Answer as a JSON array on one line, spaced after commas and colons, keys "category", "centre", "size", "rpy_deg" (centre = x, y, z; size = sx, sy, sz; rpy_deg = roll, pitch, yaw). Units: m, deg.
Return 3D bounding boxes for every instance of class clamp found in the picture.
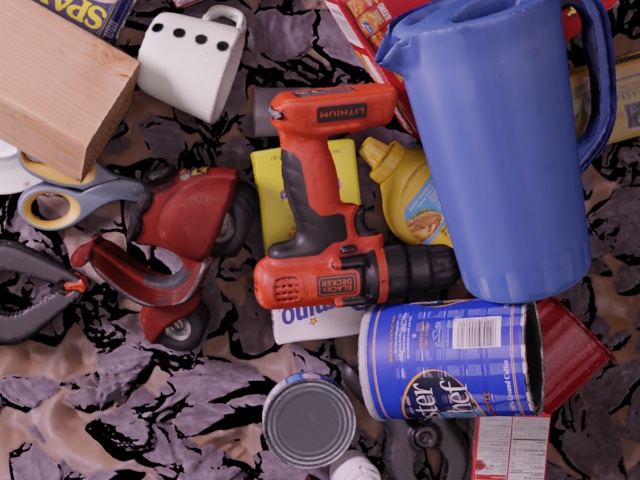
[{"category": "clamp", "centre": [-0.312, 0.060, 0.945], "size": [0.210, 0.036, 0.164], "rpy_deg": [0, 98, -5]}, {"category": "clamp", "centre": [0.084, 0.178, 1.000], "size": [0.120, 0.039, 0.171], "rpy_deg": [-5, 90, 1]}]

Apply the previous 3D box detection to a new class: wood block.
[{"category": "wood block", "centre": [-0.264, -0.146, 0.880], "size": [0.206, 0.090, 0.090], "rpy_deg": [29, 67, -5]}]

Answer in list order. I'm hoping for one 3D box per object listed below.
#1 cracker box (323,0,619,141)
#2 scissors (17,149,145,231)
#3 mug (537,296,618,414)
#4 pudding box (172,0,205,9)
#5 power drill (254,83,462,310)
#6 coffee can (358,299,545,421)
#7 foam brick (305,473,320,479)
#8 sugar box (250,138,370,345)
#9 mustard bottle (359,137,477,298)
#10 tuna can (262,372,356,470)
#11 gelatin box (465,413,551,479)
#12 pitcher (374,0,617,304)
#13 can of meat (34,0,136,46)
[{"category": "cracker box", "centre": [0.127, -0.212, 0.922], "size": [0.213, 0.072, 0.164], "rpy_deg": [-38, 118, -2]}, {"category": "scissors", "centre": [-0.180, -0.031, 0.956], "size": [0.201, 0.016, 0.096], "rpy_deg": [24, 105, -17]}, {"category": "mug", "centre": [0.217, 0.110, 0.987], "size": [0.081, 0.093, 0.117], "rpy_deg": [-45, 135, 5]}, {"category": "pudding box", "centre": [-0.090, -0.263, 0.928], "size": [0.113, 0.039, 0.090], "rpy_deg": [-22, 98, -3]}, {"category": "power drill", "centre": [0.032, -0.035, 0.898], "size": [0.184, 0.057, 0.188], "rpy_deg": [-6, 104, -11]}, {"category": "coffee can", "centre": [0.114, 0.101, 0.912], "size": [0.140, 0.102, 0.103], "rpy_deg": [-5, 98, 19]}, {"category": "foam brick", "centre": [-0.006, 0.269, 0.994], "size": [0.051, 0.053, 0.078], "rpy_deg": [29, 92, -9]}, {"category": "sugar box", "centre": [-0.006, 0.001, 0.965], "size": [0.093, 0.048, 0.176], "rpy_deg": [-8, 96, -5]}, {"category": "mustard bottle", "centre": [0.115, -0.029, 0.967], "size": [0.191, 0.058, 0.096], "rpy_deg": [37, 90, -9]}, {"category": "tuna can", "centre": [-0.011, 0.167, 0.990], "size": [0.086, 0.034, 0.086], "rpy_deg": [-1, 97, -6]}, {"category": "gelatin box", "centre": [0.178, 0.199, 1.016], "size": [0.073, 0.030, 0.089], "rpy_deg": [3, 97, -8]}, {"category": "pitcher", "centre": [0.155, -0.080, 0.855], "size": [0.149, 0.144, 0.243], "rpy_deg": [-2, 115, 32]}, {"category": "can of meat", "centre": [-0.205, -0.220, 0.913], "size": [0.102, 0.057, 0.084], "rpy_deg": [27, 91, -9]}]
